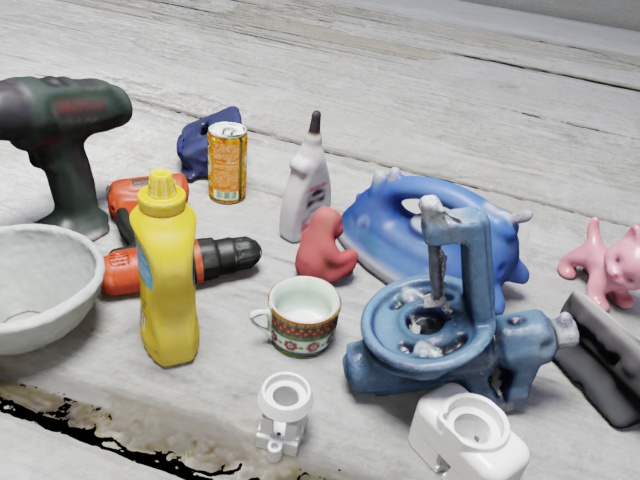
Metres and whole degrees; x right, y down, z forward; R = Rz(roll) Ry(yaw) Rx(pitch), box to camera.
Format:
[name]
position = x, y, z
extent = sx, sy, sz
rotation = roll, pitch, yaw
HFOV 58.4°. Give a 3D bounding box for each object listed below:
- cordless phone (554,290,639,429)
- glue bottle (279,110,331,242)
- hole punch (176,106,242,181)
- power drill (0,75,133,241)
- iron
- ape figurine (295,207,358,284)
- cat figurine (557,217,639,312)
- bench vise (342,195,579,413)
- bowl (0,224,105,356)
[cordless phone]
position = 0.315, 0.076, 0.553
extent = 0.094, 0.185, 0.147
rotation = -11, 38, -24
[glue bottle]
position = -0.014, -0.083, 0.733
extent = 0.037, 0.173, 0.078
rotation = 27, 39, 27
[hole punch]
position = -0.167, -0.151, 0.875
extent = 0.101, 0.091, 0.108
rotation = -1, 35, -12
[power drill]
position = -0.311, -0.088, 0.653
extent = 0.075, 0.208, 0.230
rotation = 23, 38, 22
[iron]
position = 0.127, -0.018, 0.693
extent = 0.257, 0.141, 0.119
rotation = 27, 39, 26
[ape figurine]
position = 0.006, 0.002, 0.684
extent = 0.076, 0.092, 0.077
rotation = -16, 41, -30
[cat figurine]
position = 0.363, 0.023, 0.698
extent = 0.067, 0.118, 0.127
rotation = -4, 36, -16
[bench vise]
position = 0.132, 0.054, 0.521
extent = 0.208, 0.220, 0.121
rotation = -7, 37, -20
[bowl]
position = -0.297, 0.058, 0.563
extent = 0.167, 0.075, 0.167
rotation = 5, 35, -3
